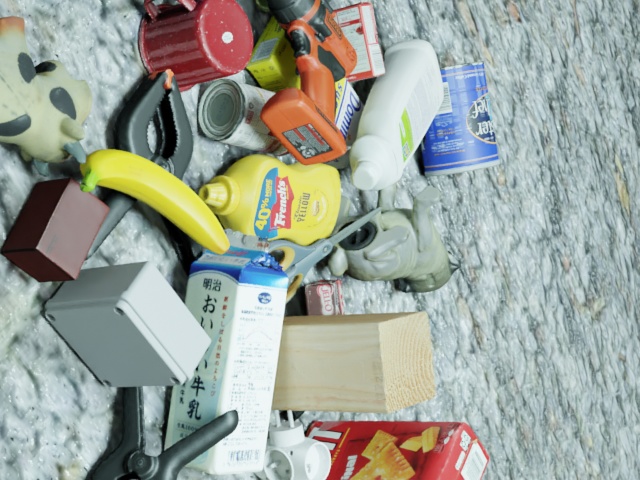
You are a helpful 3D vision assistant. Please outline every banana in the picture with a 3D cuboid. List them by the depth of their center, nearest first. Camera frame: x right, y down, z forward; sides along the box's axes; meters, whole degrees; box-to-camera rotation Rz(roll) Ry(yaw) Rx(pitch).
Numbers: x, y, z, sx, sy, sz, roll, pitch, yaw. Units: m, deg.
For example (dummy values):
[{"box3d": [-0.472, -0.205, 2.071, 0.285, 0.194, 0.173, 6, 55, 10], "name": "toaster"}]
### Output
[{"box3d": [-0.157, -0.041, 0.990, 0.197, 0.037, 0.069, 26, 47, -50], "name": "banana"}]

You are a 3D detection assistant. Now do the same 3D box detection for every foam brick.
[{"box3d": [-0.234, -0.009, 0.944, 0.053, 0.051, 0.078, 46, 53, -39], "name": "foam brick"}]

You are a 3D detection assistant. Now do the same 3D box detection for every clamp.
[{"box3d": [-0.151, 0.208, 0.985, 0.039, 0.120, 0.171, 64, 40, -63], "name": "clamp"}, {"box3d": [-0.172, -0.064, 1.040, 0.164, 0.036, 0.210, 2, 88, -52], "name": "clamp"}]

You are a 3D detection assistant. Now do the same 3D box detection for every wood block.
[{"box3d": [0.006, 0.126, 1.105, 0.090, 0.207, 0.090, -7, 92, -51], "name": "wood block"}]

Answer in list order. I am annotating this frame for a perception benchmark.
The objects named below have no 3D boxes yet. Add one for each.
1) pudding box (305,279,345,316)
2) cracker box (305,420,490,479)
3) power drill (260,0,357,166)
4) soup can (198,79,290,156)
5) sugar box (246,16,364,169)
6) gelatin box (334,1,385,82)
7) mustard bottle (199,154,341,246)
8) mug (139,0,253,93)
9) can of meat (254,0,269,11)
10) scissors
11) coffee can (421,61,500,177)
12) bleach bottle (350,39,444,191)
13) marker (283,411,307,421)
[{"box3d": [0.010, 0.102, 1.218, 0.090, 0.039, 0.113, -7, 94, -83], "name": "pudding box"}, {"box3d": [0.053, 0.273, 1.141, 0.072, 0.214, 0.164, 57, 46, -28], "name": "cracker box"}, {"box3d": [-0.019, -0.188, 1.121, 0.184, 0.057, 0.187, 44, 40, -43], "name": "power drill"}, {"box3d": [-0.072, -0.131, 1.147, 0.102, 0.069, 0.068, 8, 80, -50], "name": "soup can"}, {"box3d": [-0.010, -0.173, 1.247, 0.176, 0.048, 0.093, 50, 50, -34], "name": "sugar box"}, {"box3d": [0.035, -0.236, 1.288, 0.030, 0.073, 0.089, -22, 102, -52], "name": "gelatin box"}, {"box3d": [-0.058, -0.044, 1.160, 0.191, 0.058, 0.096, 4, 103, -50], "name": "mustard bottle"}, {"box3d": [-0.128, -0.209, 1.074, 0.117, 0.082, 0.093, 51, 49, -35], "name": "mug"}, {"box3d": [-0.039, -0.317, 1.220, 0.083, 0.058, 0.102, -28, 107, -46], "name": "can of meat"}, {"box3d": [-0.008, 0.001, 1.188, 0.201, 0.016, 0.096, -45, 140, -17], "name": "scissors"}, {"box3d": [0.181, -0.163, 1.440, 0.102, 0.103, 0.140, -17, 99, -51], "name": "coffee can"}, {"box3d": [0.085, -0.144, 1.284, 0.250, 0.068, 0.102, -60, 138, -50], "name": "bleach bottle"}, {"box3d": [-0.003, 0.179, 1.238, 0.120, 0.020, 0.020, -29, 108, -49], "name": "marker"}]
